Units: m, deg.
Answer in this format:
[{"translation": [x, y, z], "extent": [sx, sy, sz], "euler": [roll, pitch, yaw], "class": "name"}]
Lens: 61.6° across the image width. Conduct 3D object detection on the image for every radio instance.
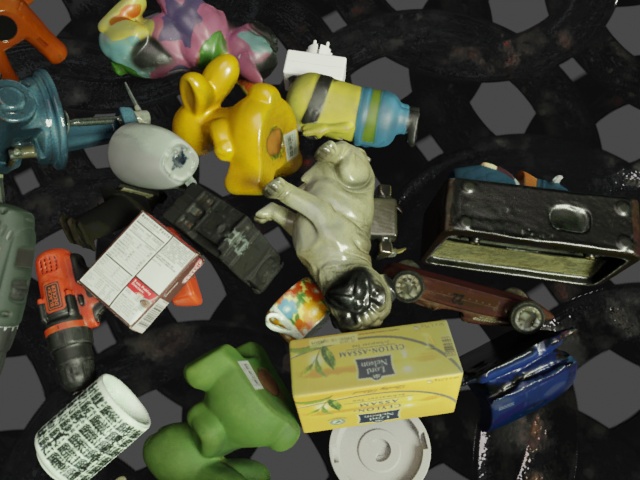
[{"translation": [0.244, -0.007, 0.640], "extent": [0.230, 0.131, 0.073], "euler": [6, 71, 2], "class": "radio"}]

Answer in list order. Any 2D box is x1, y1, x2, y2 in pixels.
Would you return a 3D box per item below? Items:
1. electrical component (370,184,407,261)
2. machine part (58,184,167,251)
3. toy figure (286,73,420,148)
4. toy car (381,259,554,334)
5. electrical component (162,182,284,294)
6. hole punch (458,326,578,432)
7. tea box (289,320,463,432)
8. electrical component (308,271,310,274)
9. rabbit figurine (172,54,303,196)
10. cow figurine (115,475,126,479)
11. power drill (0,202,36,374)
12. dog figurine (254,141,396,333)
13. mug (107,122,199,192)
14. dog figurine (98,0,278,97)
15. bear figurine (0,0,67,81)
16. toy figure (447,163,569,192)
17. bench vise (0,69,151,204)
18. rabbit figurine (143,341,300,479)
[{"translation": [0.073, -0.020, 0.692], "extent": [0.078, 0.045, 0.102], "euler": [-5, 72, -1], "class": "electrical component"}, {"translation": [-0.260, -0.035, 0.669], "extent": [0.084, 0.039, 0.139], "euler": [16, 31, 12], "class": "machine part"}, {"translation": [0.044, -0.171, 0.719], "extent": [0.180, 0.082, 0.089], "euler": [7, 92, 6], "class": "toy figure"}, {"translation": [0.170, 0.070, 0.640], "extent": [0.202, 0.089, 0.053], "euler": [15, 96, 4], "class": "toy car"}, {"translation": [-0.120, -0.005, 0.646], "extent": [0.134, 0.114, 0.058], "euler": [29, 72, 35], "class": "electrical component"}, {"translation": [0.220, 0.159, 0.601], "extent": [0.142, 0.115, 0.092], "euler": [-22, 82, -6], "class": "hole punch"}, {"translation": [0.057, 0.146, 0.571], "extent": [0.170, 0.098, 0.068], "euler": [-10, 48, 1], "class": "tea box"}, {"translation": [-0.001, -0.002, 0.699], "extent": [0.063, 0.021, 0.094], "euler": [27, 76, 9], "class": "electrical component"}, {"translation": [-0.126, -0.142, 0.683], "extent": [0.173, 0.162, 0.122], "euler": [12, 43, 32], "class": "rabbit figurine"}, {"translation": [-0.275, 0.310, 0.565], "extent": [0.195, 0.127, 0.085], "euler": [-16, 72, 11], "class": "cow figurine"}, {"translation": [-0.459, 0.053, 0.655], "extent": [0.207, 0.086, 0.232], "euler": [17, 87, 12], "class": "power drill"}, {"translation": [0.040, -0.006, 0.619], "extent": [0.172, 0.121, 0.190], "euler": [-39, 83, -13], "class": "dog figurine"}, {"translation": [-0.198, -0.094, 0.677], "extent": [0.107, 0.109, 0.081], "euler": [16, 62, 44], "class": "mug"}, {"translation": [-0.167, -0.252, 0.739], "extent": [0.219, 0.108, 0.191], "euler": [43, 77, 10], "class": "dog figurine"}, {"translation": [-0.474, -0.330, 0.778], "extent": [0.120, 0.131, 0.196], "euler": [-36, 57, -11], "class": "bear figurine"}, {"translation": [0.244, -0.064, 0.697], "extent": [0.155, 0.064, 0.058], "euler": [7, 35, -2], "class": "toy figure"}, {"translation": [-0.342, -0.135, 0.687], "extent": [0.240, 0.223, 0.129], "euler": [-16, 75, -36], "class": "bench vise"}, {"translation": [-0.112, 0.217, 0.601], "extent": [0.170, 0.121, 0.159], "euler": [-40, 80, 8], "class": "rabbit figurine"}]
